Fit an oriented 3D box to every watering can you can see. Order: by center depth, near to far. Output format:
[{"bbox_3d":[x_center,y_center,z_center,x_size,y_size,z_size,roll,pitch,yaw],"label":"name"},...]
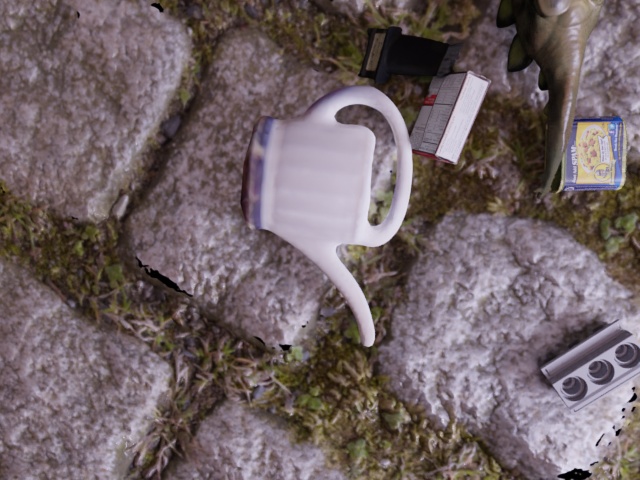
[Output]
[{"bbox_3d":[0.002,-0.035,0.687,0.224,0.346,0.104,8,7,4],"label":"watering can"}]
